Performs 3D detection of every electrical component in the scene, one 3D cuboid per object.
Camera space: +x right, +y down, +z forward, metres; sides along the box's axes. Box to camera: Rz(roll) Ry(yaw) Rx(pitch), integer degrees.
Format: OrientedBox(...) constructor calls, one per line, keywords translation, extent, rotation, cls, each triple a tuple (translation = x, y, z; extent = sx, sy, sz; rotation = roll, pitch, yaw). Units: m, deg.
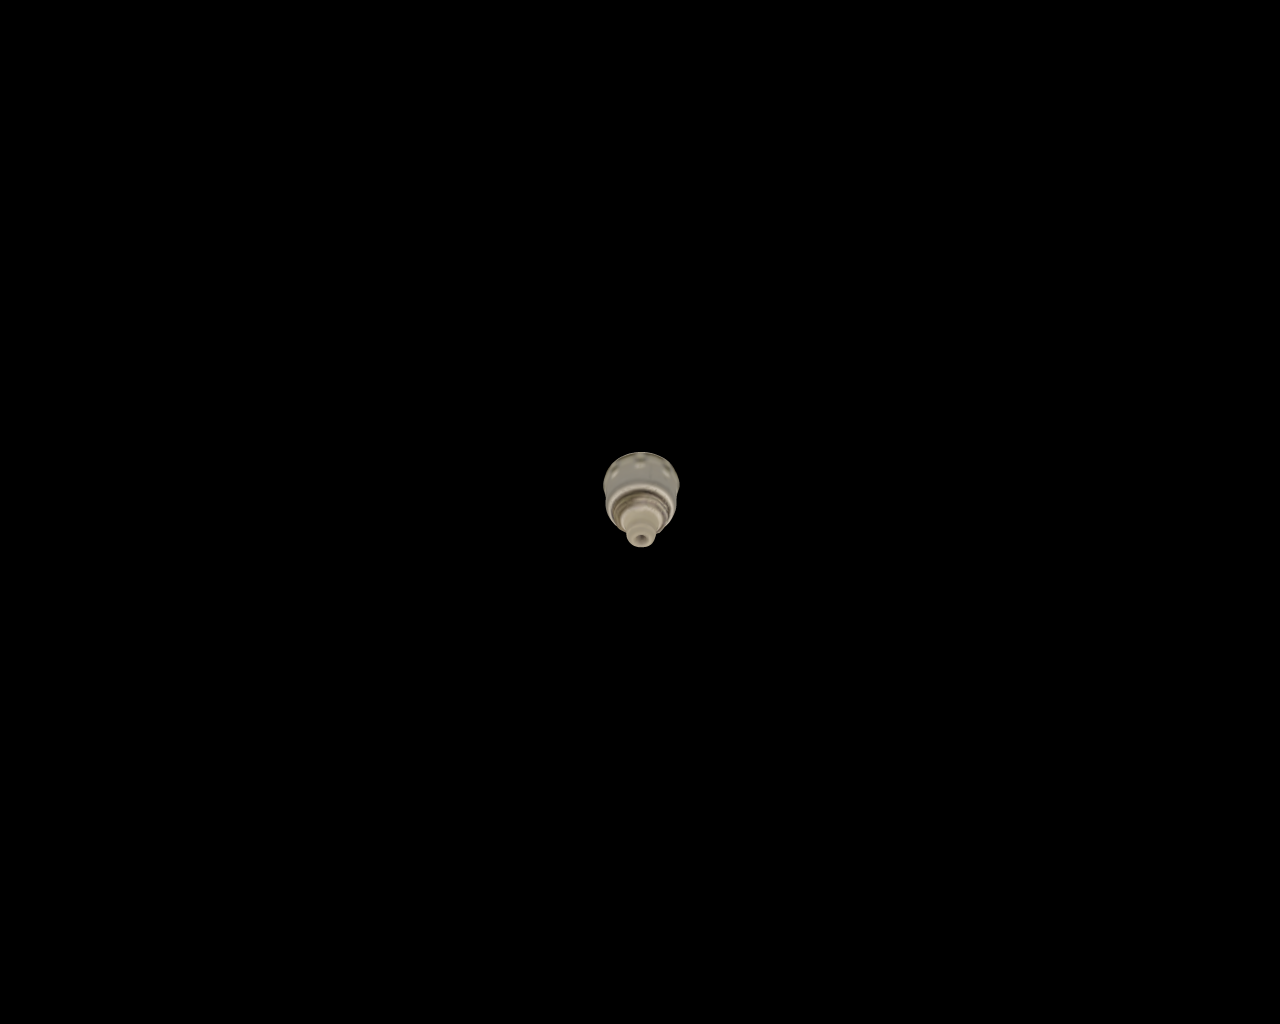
OrientedBox(translation=(0.001, -0.003, 0.650), extent=(0.048, 0.048, 0.062), rotation=(0, 40, 0), cls="electrical component")
